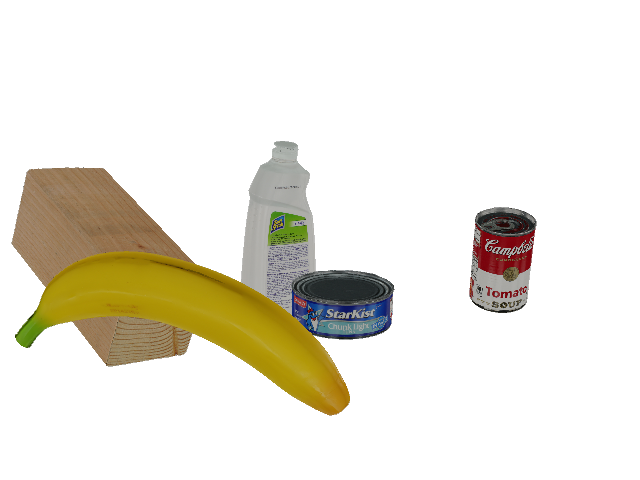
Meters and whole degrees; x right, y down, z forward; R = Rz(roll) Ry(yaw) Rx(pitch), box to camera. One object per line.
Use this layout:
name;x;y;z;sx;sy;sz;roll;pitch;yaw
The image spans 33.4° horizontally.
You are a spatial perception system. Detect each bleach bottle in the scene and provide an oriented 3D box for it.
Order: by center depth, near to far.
bleach bottle;-0.046;0.001;1.327;0.102;0.251;0.068;-8;23;-34

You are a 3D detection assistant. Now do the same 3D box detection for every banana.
banana;-0.075;0.045;0.607;0.198;0.070;0.037;12;25;7

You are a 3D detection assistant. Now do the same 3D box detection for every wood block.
wood block;-0.206;0.019;1.024;0.090;0.091;0.206;-5;35;-42

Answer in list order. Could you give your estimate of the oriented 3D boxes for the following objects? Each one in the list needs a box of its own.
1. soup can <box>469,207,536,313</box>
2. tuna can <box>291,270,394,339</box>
soup can;0.206;0.022;1.213;0.068;0.102;0.068;0;27;0
tuna can;0.018;0.053;0.892;0.086;0.034;0.086;1;16;-1
